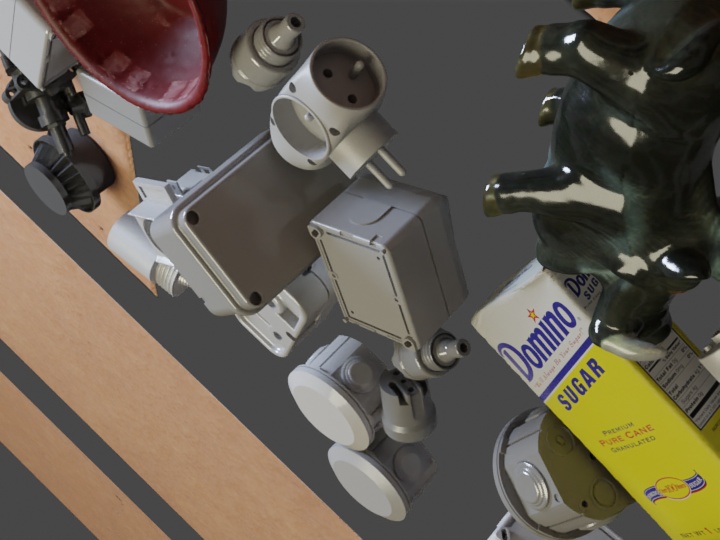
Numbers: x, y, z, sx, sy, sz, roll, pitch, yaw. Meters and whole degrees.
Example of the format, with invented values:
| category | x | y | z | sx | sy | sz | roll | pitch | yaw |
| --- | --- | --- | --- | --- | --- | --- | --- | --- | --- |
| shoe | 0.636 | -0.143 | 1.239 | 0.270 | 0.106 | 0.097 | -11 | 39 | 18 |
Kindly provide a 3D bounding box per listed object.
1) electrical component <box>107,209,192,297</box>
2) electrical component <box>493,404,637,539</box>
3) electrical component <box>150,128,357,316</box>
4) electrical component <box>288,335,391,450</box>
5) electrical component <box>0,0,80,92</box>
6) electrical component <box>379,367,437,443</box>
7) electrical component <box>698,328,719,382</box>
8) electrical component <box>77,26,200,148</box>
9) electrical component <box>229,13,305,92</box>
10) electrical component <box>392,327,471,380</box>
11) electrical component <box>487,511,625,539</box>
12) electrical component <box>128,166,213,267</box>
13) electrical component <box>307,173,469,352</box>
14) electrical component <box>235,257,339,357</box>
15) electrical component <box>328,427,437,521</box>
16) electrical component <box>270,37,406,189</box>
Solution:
| category | x | y | z | sx | sy | sz | roll | pitch | yaw |
| --- | --- | --- | --- | --- | --- | --- | --- | --- | --- |
| electrical component | -0.168 | -0.012 | 0.902 | 0.081 | 0.043 | 0.043 | 36 | 151 | 18 |
| electrical component | 0.123 | 0.115 | 0.633 | 0.080 | 0.080 | 0.051 | 46 | 147 | 1 |
| electrical component | -0.059 | -0.033 | 0.650 | 0.078 | 0.113 | 0.057 | 53 | 154 | -13 |
| electrical component | -0.011 | 0.094 | 0.818 | 0.080 | 0.051 | 0.080 | 33 | 150 | 23 |
| electrical component | -0.207 | -0.177 | 0.717 | 0.061 | 0.062 | 0.096 | 46 | 152 | 0 |
| electrical component | 0.033 | 0.094 | 0.771 | 0.040 | 0.040 | 0.046 | 25 | 141 | 35 |
| electrical component | 0.190 | 0.052 | 0.498 | 0.065 | 0.044 | 0.044 | 48 | 153 | 6 |
| electrical component | -0.151 | -0.133 | 0.714 | 0.066 | 0.047 | 0.076 | 30 | 148 | 28 |
| electrical component | -0.048 | -0.125 | 0.598 | 0.035 | 0.035 | 0.061 | 50 | 149 | -8 |
| electrical component | 0.049 | 0.053 | 0.700 | 0.035 | 0.035 | 0.061 | 54 | 149 | -14 |
| electrical component | 0.138 | 0.201 | 0.742 | 0.096 | 0.062 | 0.061 | 39 | 151 | 14 |
| electrical component | -0.126 | -0.039 | 0.786 | 0.042 | 0.064 | 0.081 | 13 | 138 | 44 |
| electrical component | 0.022 | -0.003 | 0.633 | 0.062 | 0.061 | 0.096 | 21 | 143 | 39 |
| electrical component | -0.045 | 0.012 | 0.747 | 0.054 | 0.059 | 0.095 | 43 | 152 | 6 |
| electrical component | 0.018 | 0.157 | 0.862 | 0.080 | 0.051 | 0.080 | 34 | 150 | 23 |
| electrical component | -0.006 | -0.077 | 0.593 | 0.079 | 0.044 | 0.077 | 46 | 152 | 0 |
